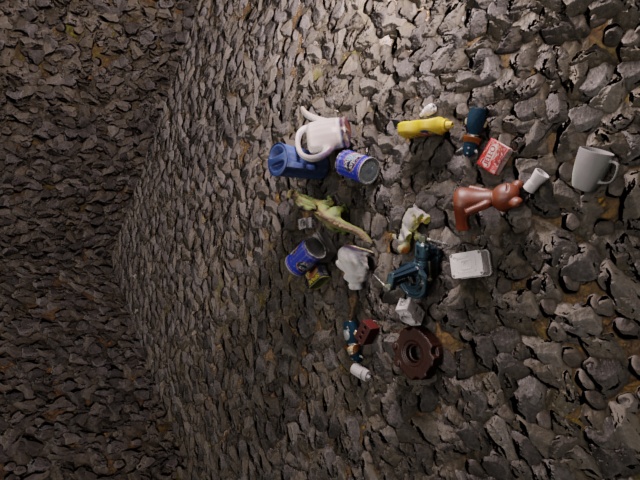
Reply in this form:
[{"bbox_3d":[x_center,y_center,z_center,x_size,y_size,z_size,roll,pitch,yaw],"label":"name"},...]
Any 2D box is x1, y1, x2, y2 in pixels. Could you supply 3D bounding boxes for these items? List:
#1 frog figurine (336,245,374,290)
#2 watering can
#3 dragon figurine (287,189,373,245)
[{"bbox_3d":[0.119,0.101,1.907,0.138,0.122,0.160,15,86,29],"label":"frog figurine"},{"bbox_3d":[0.010,-0.439,2.035,0.224,0.101,0.356,-9,49,8],"label":"watering can"},{"bbox_3d":[0.006,-0.099,1.967,0.416,0.242,0.121,38,111,46],"label":"dragon figurine"}]
